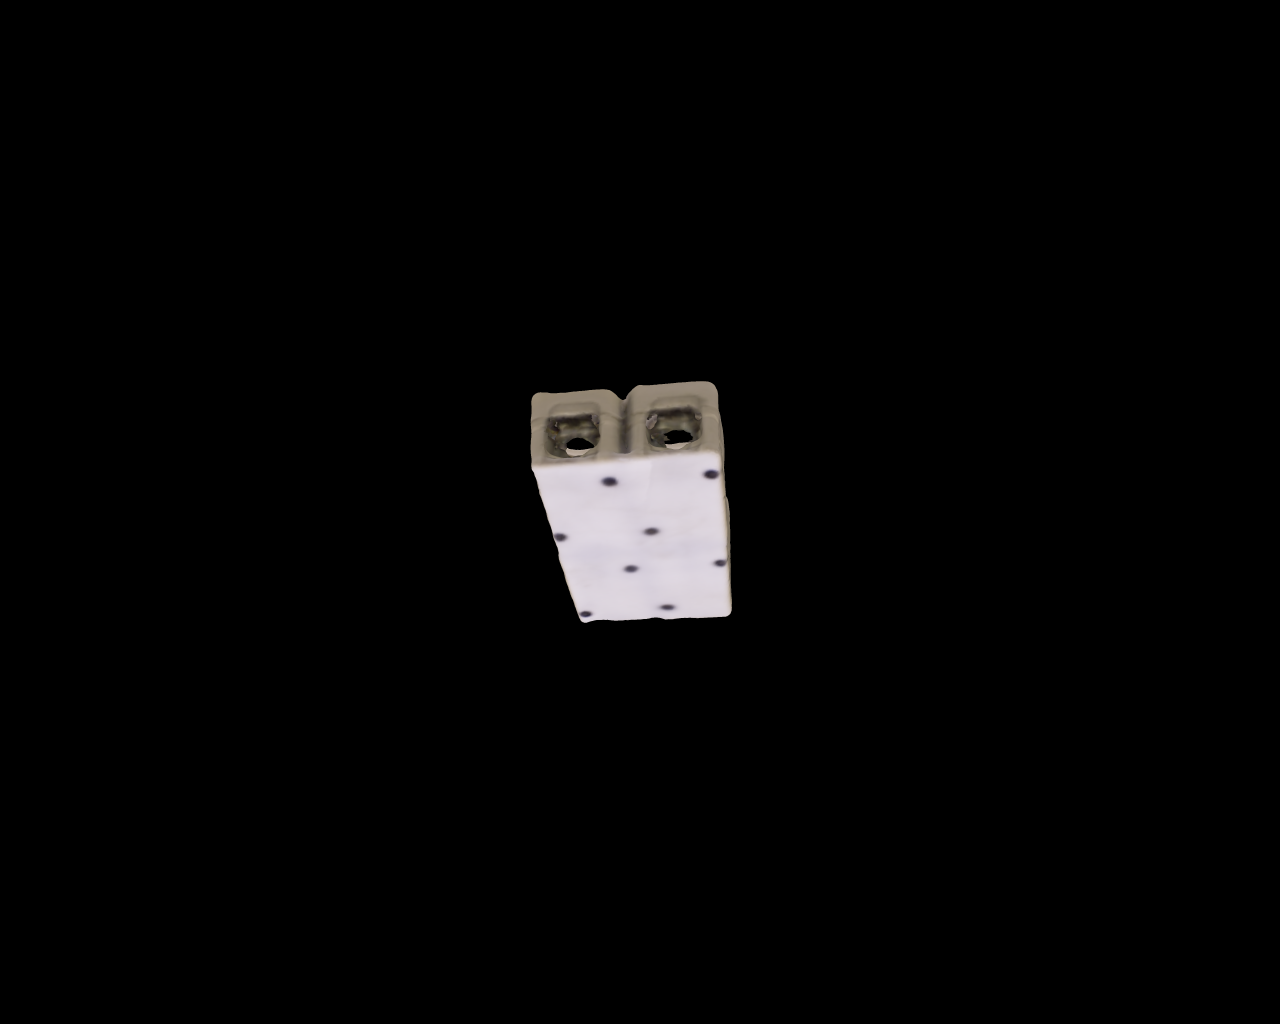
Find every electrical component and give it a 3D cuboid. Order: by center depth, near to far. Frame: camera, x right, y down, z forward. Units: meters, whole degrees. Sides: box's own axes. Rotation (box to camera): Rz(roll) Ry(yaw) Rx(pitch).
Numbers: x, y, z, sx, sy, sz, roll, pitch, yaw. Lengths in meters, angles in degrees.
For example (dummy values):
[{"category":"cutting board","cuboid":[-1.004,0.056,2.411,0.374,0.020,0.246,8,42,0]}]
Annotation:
[{"category":"electrical component","cuboid":[0.001,-0.003,0.650,0.105,0.060,0.186,-3,-33,5]}]
